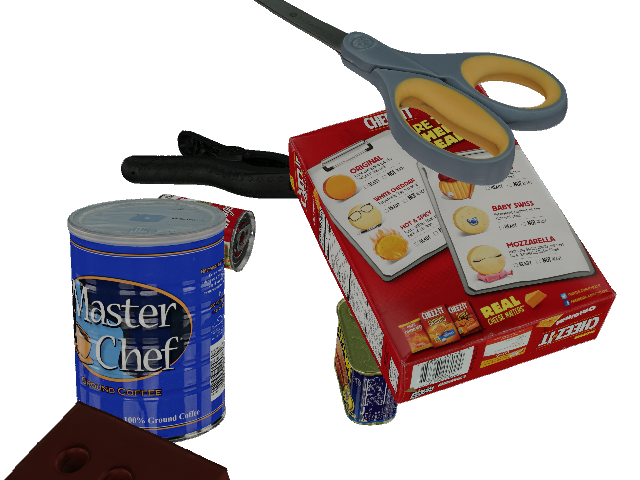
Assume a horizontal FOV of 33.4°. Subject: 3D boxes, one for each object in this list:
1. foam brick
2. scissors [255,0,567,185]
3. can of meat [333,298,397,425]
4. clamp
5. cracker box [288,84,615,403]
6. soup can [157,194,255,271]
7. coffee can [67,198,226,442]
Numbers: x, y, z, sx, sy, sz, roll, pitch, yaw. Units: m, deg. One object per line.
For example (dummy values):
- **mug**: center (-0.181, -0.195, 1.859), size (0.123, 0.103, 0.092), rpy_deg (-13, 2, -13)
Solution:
- **foam brick**: center (-0.079, 0.112, 0.430), size (0.078, 0.051, 0.052), rpy_deg (18, 44, 24)
- **scissors**: center (0.041, -0.094, 0.529), size (0.096, 0.016, 0.202), rpy_deg (-20, 47, -22)
- **can of meat**: center (0.046, 0.118, 1.047), size (0.057, 0.084, 0.102), rpy_deg (-4, 43, -9)
- **clamp**: center (-0.090, -0.064, 0.964), size (0.172, 0.039, 0.120), rpy_deg (13, 29, 27)
- **cracker box**: center (0.089, -0.002, 0.791), size (0.164, 0.214, 0.072), rpy_deg (-17, -34, -13)
- **soup can**: center (-0.130, -0.009, 1.164), size (0.102, 0.068, 0.068), rpy_deg (12, 3, 15)
- **coffee can**: center (-0.114, 0.051, 0.714), size (0.103, 0.140, 0.103), rpy_deg (1, 15, 0)
